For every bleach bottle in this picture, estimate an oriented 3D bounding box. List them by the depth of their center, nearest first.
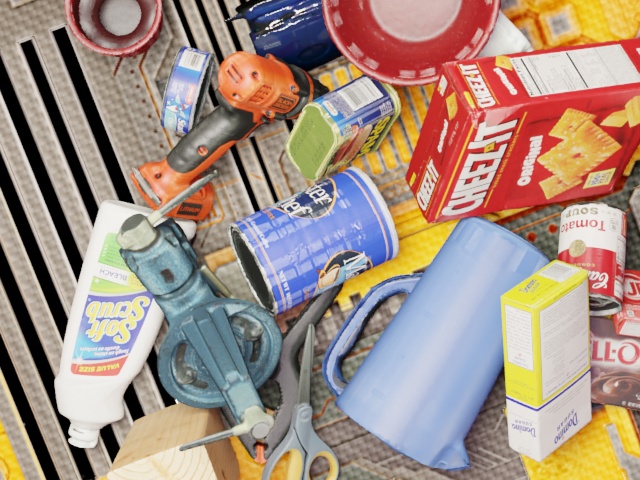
[{"bbox_3d":[-0.205,0.091,1.089,0.102,0.068,0.251,14,95,-4],"label":"bleach bottle"}]

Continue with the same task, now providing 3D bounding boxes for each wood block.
[{"bbox_3d":[-0.134,0.222,1.027,0.090,0.206,0.091,-20,94,-2],"label":"wood block"}]

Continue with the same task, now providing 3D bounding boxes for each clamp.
[{"bbox_3d":[-0.050,0.124,1.110,0.164,0.036,0.210,-5,90,-2],"label":"clamp"}]

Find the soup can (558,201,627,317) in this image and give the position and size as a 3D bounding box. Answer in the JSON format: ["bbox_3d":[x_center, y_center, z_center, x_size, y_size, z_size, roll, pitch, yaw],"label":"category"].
[{"bbox_3d":[0.277,0.020,1.090,0.068,0.068,0.102,10,71,-4],"label":"soup can"}]

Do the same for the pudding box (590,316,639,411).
[{"bbox_3d":[0.298,0.126,1.126,0.113,0.039,0.090,10,93,-3],"label":"pudding box"}]

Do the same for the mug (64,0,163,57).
[{"bbox_3d":[-0.189,-0.232,1.059,0.117,0.081,0.093,-33,94,-1],"label":"mug"}]

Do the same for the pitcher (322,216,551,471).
[{"bbox_3d":[0.121,0.097,1.080,0.149,0.145,0.243,32,88,-17],"label":"pitcher"}]

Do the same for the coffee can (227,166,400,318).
[{"bbox_3d":[-0.007,0.001,1.058,0.140,0.103,0.103,-26,95,-14],"label":"coffee can"}]

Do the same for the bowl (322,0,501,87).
[{"bbox_3d":[0.085,-0.225,0.981,0.162,0.055,0.162,3,106,10],"label":"bowl"}]

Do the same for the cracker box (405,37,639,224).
[{"bbox_3d":[0.206,-0.102,1.022,0.213,0.164,0.072,-10,56,-18],"label":"cracker box"}]

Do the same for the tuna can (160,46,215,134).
[{"bbox_3d":[-0.132,-0.149,1.065,0.033,0.086,0.086,16,92,-2],"label":"tuna can"}]

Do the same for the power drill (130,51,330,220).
[{"bbox_3d":[-0.084,-0.101,1.050,0.188,0.184,0.057,-45,69,17],"label":"power drill"}]

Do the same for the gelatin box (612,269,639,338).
[{"bbox_3d":[0.347,0.068,1.108,0.089,0.073,0.030,8,134,-4],"label":"gelatin box"}]

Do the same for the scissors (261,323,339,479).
[{"bbox_3d":[-0.004,0.187,1.101,0.096,0.016,0.202,14,99,-33],"label":"scissors"}]

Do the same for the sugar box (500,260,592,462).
[{"bbox_3d":[0.222,0.118,1.040,0.093,0.048,0.176,-27,124,-36],"label":"sugar box"}]

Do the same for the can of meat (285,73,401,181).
[{"bbox_3d":[0.021,-0.111,1.052,0.083,0.102,0.057,-31,76,-30],"label":"can of meat"}]
